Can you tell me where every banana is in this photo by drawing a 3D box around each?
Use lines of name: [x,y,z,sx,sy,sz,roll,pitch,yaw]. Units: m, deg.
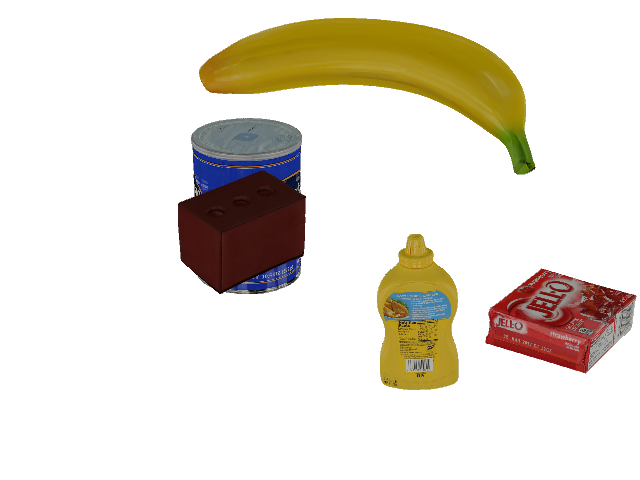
banana: [0.031,-0.094,0.596,0.198,0.069,0.037,15,-32,16]

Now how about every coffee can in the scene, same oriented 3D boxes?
coffee can: [-0.069,-0.034,1.014,0.103,0.140,0.103,1,25,0]

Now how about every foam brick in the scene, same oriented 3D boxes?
foam brick: [-0.056,-0.008,0.762,0.078,0.051,0.053,-25,43,-33]

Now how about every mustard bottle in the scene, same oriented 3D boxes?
mustard bottle: [0.116,0.084,1.279,0.096,0.192,0.058,-1,22,6]

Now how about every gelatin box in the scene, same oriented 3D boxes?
gelatin box: [0.167,0.053,0.737,0.073,0.030,0.089,17,26,32]
